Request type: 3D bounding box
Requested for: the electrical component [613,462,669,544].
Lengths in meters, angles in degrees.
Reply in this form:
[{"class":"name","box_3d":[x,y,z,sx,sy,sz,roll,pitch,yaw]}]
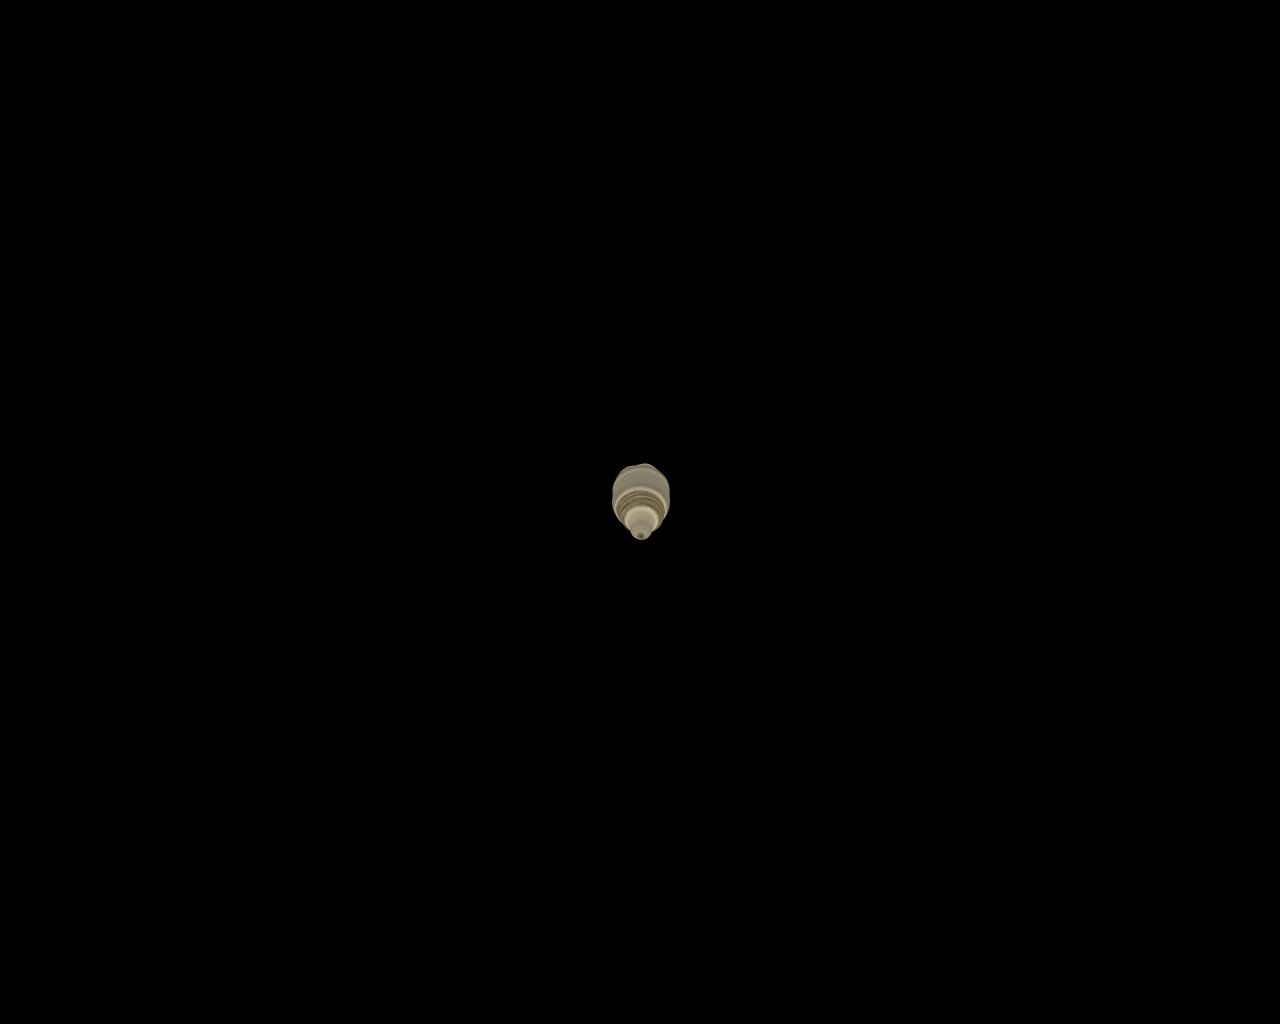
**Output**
[{"class":"electrical component","box_3d":[0.001,-0.003,0.650,0.035,0.035,0.061,0,34,0]}]
